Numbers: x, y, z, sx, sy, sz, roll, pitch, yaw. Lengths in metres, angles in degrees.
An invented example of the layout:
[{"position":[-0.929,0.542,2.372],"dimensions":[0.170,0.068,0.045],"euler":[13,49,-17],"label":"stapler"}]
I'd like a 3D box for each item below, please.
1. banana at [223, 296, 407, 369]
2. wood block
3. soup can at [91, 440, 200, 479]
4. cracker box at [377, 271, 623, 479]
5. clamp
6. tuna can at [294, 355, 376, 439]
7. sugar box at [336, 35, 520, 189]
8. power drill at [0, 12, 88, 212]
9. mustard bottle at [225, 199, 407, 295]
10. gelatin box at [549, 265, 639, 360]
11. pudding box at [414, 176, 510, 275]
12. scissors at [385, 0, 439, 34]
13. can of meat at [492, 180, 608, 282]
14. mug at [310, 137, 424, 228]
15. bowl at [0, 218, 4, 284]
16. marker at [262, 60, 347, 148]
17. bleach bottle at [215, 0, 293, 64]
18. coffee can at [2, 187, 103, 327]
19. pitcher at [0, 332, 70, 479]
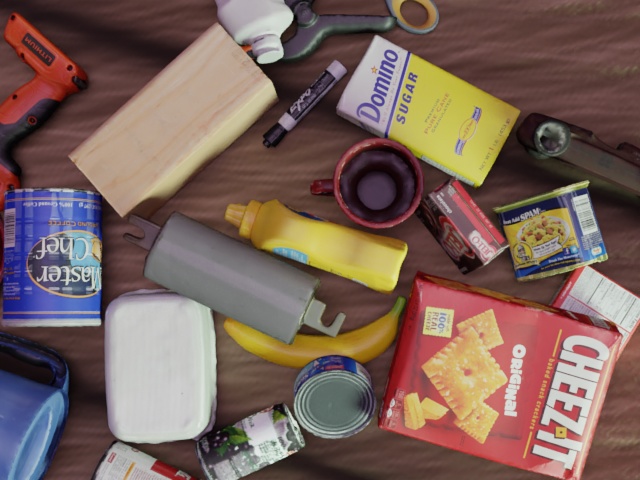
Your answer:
[{"position":[-0.002,0.105,1.136],"dimensions":[0.198,0.037,0.069],"euler":[-7,77,1],"label":"banana"},{"position":[-0.151,-0.120,1.129],"dimensions":[0.206,0.091,0.090],"euler":[-42,85,-1],"label":"wood block"},{"position":[-0.184,0.261,1.115],"dimensions":[0.102,0.068,0.068],"euler":[24,87,4],"label":"soup can"},{"position":[0.180,0.139,1.092],"dimensions":[0.214,0.072,0.164],"euler":[15,98,5],"label":"cracker box"},{"position":[-0.005,-0.238,1.155],"dimensions":[0.171,0.039,0.120],"euler":[-39,81,8],"label":"clamp"},{"position":[0.015,0.163,1.114],"dimensions":[0.086,0.034,0.086],"euler":[-1,117,-3],"label":"tuna can"},{"position":[0.114,-0.137,1.143],"dimensions":[0.176,0.048,0.093],"euler":[28,88,2],"label":"sugar box"},{"position":[-0.360,-0.151,1.157],"dimensions":[0.184,0.057,0.187],"euler":[40,91,1],"label":"power drill"},{"position":[-0.007,0.001,1.112],"dimensions":[0.191,0.096,0.058],"euler":[18,87,4],"label":"mustard bottle"},{"position":[0.292,0.076,1.130],"dimensions":[0.089,0.030,0.073],"euler":[33,86,4],"label":"gelatin box"},{"position":[0.144,-0.013,1.100],"dimensions":[0.039,0.113,0.090],"euler":[-37,86,-4],"label":"pudding box"},{"position":[0.053,-0.282,1.170],"dimensions":[0.202,0.016,0.096],"euler":[8,86,3],"label":"scissors"},{"position":[0.239,-0.008,1.106],"dimensions":[0.102,0.057,0.084],"euler":[-18,87,43],"label":"can of meat"},{"position":[0.048,-0.055,1.121],"dimensions":[0.117,0.081,0.093],"euler":[-4,86,1],"label":"mug"},{"position":[-0.414,0.008,1.125],"dimensions":[0.162,0.055,0.162],"euler":[1,70,-3],"label":"bowl"},{"position":[-0.018,-0.146,1.162],"dimensions":[0.020,0.020,0.121],"euler":[43,89,4],"label":"marker"},{"position":[-0.075,-0.308,1.131],"dimensions":[0.102,0.068,0.251],"euler":[-16,76,6],"label":"bleach bottle"},{"position":[-0.279,0.020,1.118],"dimensions":[0.103,0.103,0.140],"euler":[0,86,2],"label":"coffee can"},{"position":[-0.390,0.168,1.109],"dimensions":[0.243,0.149,0.145],"euler":[21,102,6],"label":"pitcher"}]
